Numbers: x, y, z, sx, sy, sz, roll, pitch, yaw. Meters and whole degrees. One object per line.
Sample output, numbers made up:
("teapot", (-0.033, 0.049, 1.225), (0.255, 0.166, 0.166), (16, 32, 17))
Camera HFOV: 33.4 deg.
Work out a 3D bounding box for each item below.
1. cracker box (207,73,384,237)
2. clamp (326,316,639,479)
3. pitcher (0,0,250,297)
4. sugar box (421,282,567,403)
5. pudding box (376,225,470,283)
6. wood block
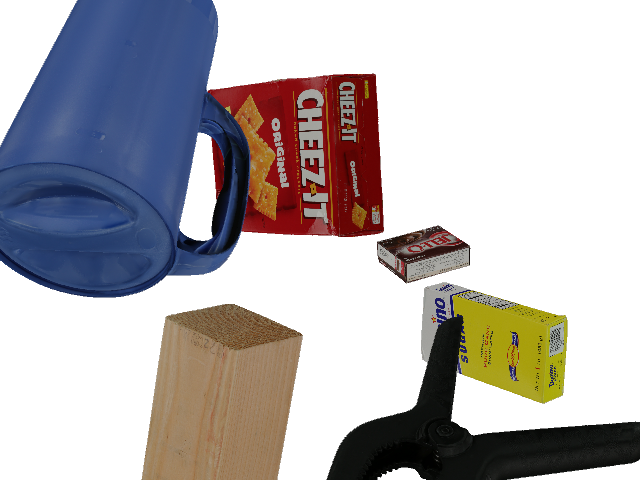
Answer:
("cracker box", (-0.032, -0.089, 1.145), (0.071, 0.164, 0.214), (-9, 8, -39))
("clamp", (0.072, 0.122, 0.654), (0.209, 0.036, 0.165), (-23, 37, -27))
("pitcher", (-0.135, -0.086, 0.759), (0.145, 0.242, 0.149), (-11, -44, 22))
("sugar box", (0.191, 0.112, 1.200), (0.177, 0.093, 0.048), (14, 18, 43))
("pudding box", (0.154, 0.020, 1.594), (0.113, 0.039, 0.090), (-17, 26, -20))
("wood block", (-0.092, 0.171, 0.950), (0.090, 0.206, 0.090), (20, 17, 35))
